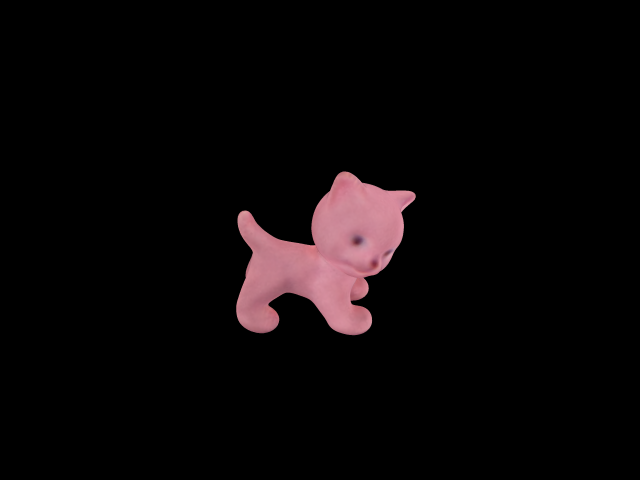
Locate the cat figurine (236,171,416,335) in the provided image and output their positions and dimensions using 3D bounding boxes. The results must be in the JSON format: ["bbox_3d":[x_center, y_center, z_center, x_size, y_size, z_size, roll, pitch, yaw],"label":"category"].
[{"bbox_3d":[0.004,0.001,0.400,0.128,0.118,0.067,0,32,0],"label":"cat figurine"}]
